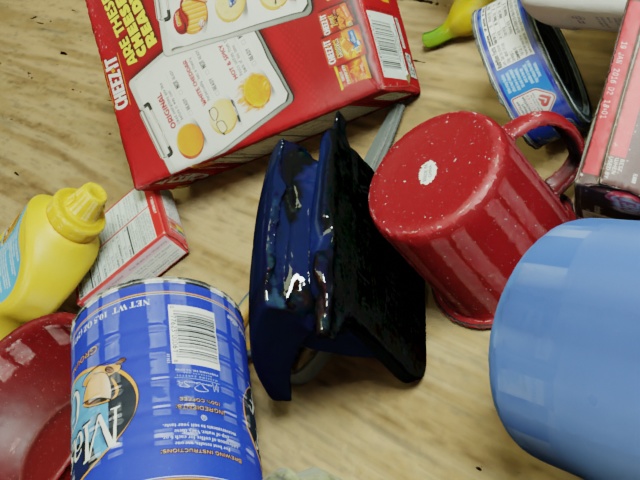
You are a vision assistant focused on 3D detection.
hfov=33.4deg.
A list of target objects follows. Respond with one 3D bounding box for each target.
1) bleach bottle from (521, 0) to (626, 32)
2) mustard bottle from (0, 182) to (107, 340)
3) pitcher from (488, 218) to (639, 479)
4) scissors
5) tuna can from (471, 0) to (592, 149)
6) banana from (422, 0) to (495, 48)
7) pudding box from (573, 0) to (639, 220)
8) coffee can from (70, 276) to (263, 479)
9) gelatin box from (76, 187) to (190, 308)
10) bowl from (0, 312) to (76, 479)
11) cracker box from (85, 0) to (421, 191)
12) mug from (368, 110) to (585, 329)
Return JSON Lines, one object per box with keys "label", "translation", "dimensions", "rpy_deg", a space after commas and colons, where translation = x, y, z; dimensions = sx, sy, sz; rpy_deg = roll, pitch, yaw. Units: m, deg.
{"label": "bleach bottle", "translation": [0.227, -0.116, 0.493], "dimensions": [0.251, 0.102, 0.068], "rpy_deg": [15, 103, 26]}
{"label": "mustard bottle", "translation": [-0.212, 0.023, 0.775], "dimensions": [0.192, 0.058, 0.096], "rpy_deg": [-44, 35, 31]}
{"label": "pitcher", "translation": [0.179, 0.068, 0.375], "dimensions": [0.243, 0.145, 0.149], "rpy_deg": [11, 53, 51]}
{"label": "scissors", "translation": [-0.004, 0.001, 0.677], "dimensions": [0.096, 0.016, 0.201], "rpy_deg": [-11, 50, 36]}
{"label": "tuna can", "translation": [0.118, -0.096, 0.592], "dimensions": [0.034, 0.086, 0.086], "rpy_deg": [-24, 44, 24]}
{"label": "banana", "translation": [0.141, -0.206, 0.705], "dimensions": [0.197, 0.037, 0.070], "rpy_deg": [-52, 39, -7]}
{"label": "pudding box", "translation": [0.147, -0.054, 0.492], "dimensions": [0.039, 0.113, 0.090], "rpy_deg": [17, 87, 14]}
{"label": "coffee can", "translation": [-0.085, 0.106, 0.583], "dimensions": [0.103, 0.102, 0.140], "rpy_deg": [-30, 46, 20]}
{"label": "gelatin box", "translation": [-0.142, 0.006, 0.788], "dimensions": [0.089, 0.030, 0.073], "rpy_deg": [-39, 40, 13]}
{"label": "bowl", "translation": [-0.185, 0.130, 0.700], "dimensions": [0.162, 0.055, 0.162], "rpy_deg": [-25, 44, 26]}
{"label": "cracker box", "translation": [-0.051, -0.143, 0.744], "dimensions": [0.214, 0.072, 0.164], "rpy_deg": [-19, 83, 31]}
{"label": "mug", "translation": [0.088, -0.021, 0.558], "dimensions": [0.117, 0.081, 0.093], "rpy_deg": [-40, 39, 9]}
